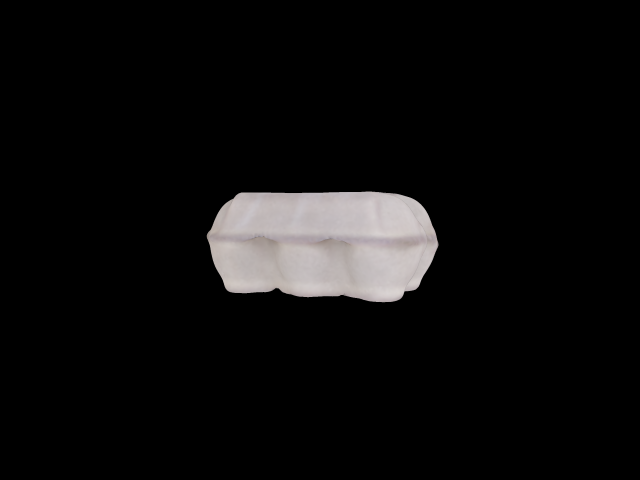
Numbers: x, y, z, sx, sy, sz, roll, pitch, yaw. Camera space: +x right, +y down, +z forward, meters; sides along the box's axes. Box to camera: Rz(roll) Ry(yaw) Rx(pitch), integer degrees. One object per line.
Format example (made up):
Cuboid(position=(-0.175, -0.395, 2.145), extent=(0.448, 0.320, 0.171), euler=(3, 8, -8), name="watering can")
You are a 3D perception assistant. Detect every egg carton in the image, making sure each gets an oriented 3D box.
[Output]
Cuboid(position=(0.004, 0.001, 0.400), extent=(0.150, 0.069, 0.107), euler=(1, 4, 20), name="egg carton")
